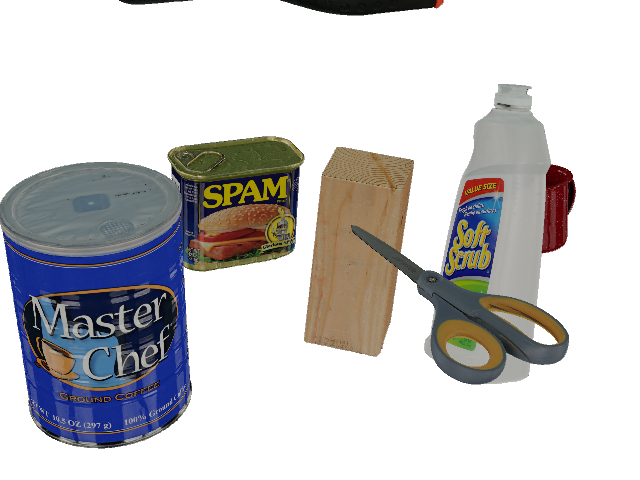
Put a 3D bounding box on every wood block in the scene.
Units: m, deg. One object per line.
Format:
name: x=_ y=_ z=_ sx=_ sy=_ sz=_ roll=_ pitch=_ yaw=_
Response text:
wood block: x=0.042 y=0.013 z=1.189 sx=0.090 sy=0.206 sz=0.090 roll=11 pitch=26 yaw=9

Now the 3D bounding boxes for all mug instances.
mug: x=0.248 y=-0.039 z=1.217 sx=0.117 sy=0.081 sz=0.093 roll=-21 pitch=27 yaw=-34

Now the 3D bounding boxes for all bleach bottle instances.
bleach bottle: x=0.149 y=-0.009 z=0.924 sx=0.068 sy=0.251 sz=0.103 roll=-3 pitch=15 yaw=-28

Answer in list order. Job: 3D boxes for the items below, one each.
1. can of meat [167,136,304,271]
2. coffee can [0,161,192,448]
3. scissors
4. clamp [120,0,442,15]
can of meat: x=-0.066 y=-0.029 z=0.831 sx=0.102 sy=0.084 sz=0.057 roll=-9 pitch=31 yaw=-22
coffee can: x=-0.131 y=0.037 z=0.640 sx=0.103 sy=0.140 sz=0.103 roll=1 pitch=30 yaw=-1
scissors: x=0.070 y=0.042 z=0.725 sx=0.202 sy=0.016 sz=0.096 roll=24 pitch=40 yaw=35
clamp: x=-0.023 y=-0.142 z=0.552 sx=0.171 sy=0.039 sz=0.120 roll=12 pitch=42 yaw=15
